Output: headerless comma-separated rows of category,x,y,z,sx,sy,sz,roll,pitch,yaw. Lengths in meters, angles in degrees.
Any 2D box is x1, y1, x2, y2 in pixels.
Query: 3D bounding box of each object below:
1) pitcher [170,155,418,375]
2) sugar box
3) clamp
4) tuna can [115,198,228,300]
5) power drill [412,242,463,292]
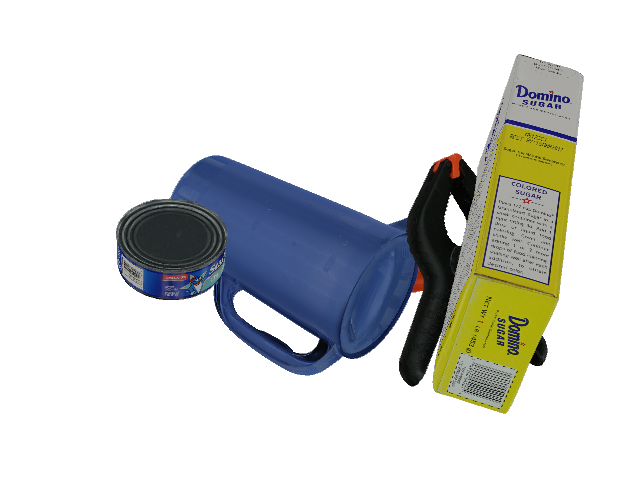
pitcher,-0.039,0.015,1.053,0.243,0.145,0.149,27,28,27
sugar box,0.101,-0.008,0.557,0.048,0.176,0.093,17,-43,5
clamp,0.097,0.025,0.790,0.120,0.171,0.039,-15,-3,-28
tuna can,-0.116,0.007,0.832,0.086,0.034,0.086,5,41,-4
power drill,0.094,0.059,1.221,0.187,0.057,0.184,-1,28,-1
